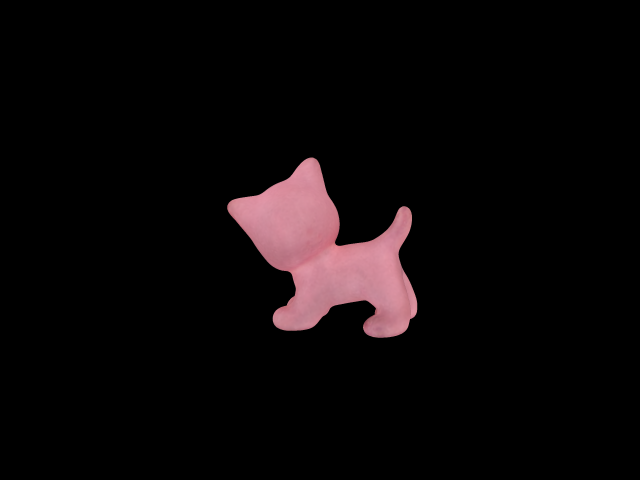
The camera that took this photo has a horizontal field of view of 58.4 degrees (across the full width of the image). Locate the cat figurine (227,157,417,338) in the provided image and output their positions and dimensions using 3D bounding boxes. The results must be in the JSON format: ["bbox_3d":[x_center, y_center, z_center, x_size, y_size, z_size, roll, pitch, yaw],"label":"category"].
[{"bbox_3d":[0.004,0.001,0.400,0.127,0.118,0.067,1,7,11],"label":"cat figurine"}]
